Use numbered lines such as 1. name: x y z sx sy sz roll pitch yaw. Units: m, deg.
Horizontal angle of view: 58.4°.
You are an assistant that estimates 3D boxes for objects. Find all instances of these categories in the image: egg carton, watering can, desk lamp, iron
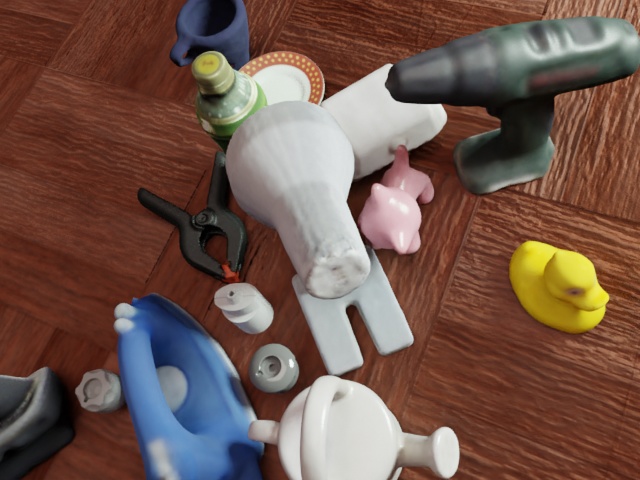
1. egg carton: 0.066 -0.136 0.671 0.150 0.107 0.069 -32 -25 -3
2. watering can: 0.024 0.168 0.482 0.173 0.101 0.194 -18 -25 4
3. desk lamp: 0.005 0.002 0.546 0.118 0.203 0.214 -25 -25 1
4. iron: -0.154 0.142 0.559 0.118 0.258 0.142 -29 -25 -1

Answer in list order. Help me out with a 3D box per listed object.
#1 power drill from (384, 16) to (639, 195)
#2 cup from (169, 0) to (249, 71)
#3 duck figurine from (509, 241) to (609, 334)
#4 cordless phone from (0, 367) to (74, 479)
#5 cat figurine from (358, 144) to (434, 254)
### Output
1. power drill: 0.183 -0.130 0.568 0.229 0.075 0.209 -17 -25 4
2. cup: -0.137 -0.252 0.748 0.091 0.118 0.095 36 -11 23
3. duck figurine: 0.233 0.036 0.555 0.077 0.104 0.086 -38 -25 -6
4. cordless phone: -0.348 0.182 0.557 0.147 0.094 0.185 -41 -25 -7
5. cat figurine: 0.078 -0.038 0.601 0.067 0.128 0.118 9 -21 15
